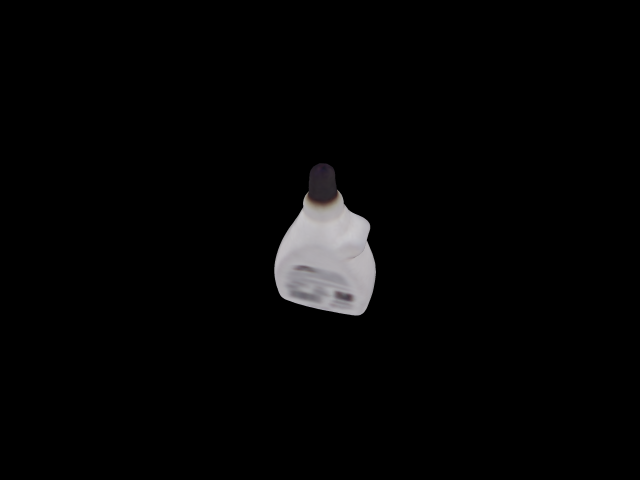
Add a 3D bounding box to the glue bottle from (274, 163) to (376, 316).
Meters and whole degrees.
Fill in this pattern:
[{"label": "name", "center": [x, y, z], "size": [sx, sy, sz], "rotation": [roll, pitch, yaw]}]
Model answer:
[{"label": "glue bottle", "center": [0.004, 0.001, 0.400], "size": [0.078, 0.173, 0.037], "rotation": [13, 62, 7]}]
